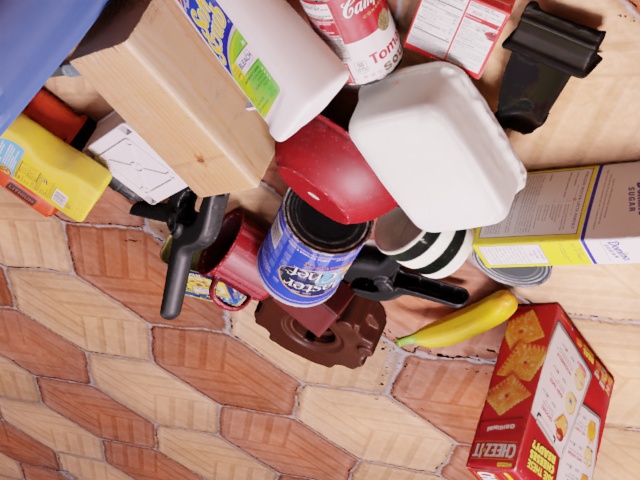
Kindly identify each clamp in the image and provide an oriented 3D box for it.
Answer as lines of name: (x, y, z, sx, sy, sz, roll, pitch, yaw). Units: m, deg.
clamp: (-0.169, -0.025, 1.284, 0.036, 0.165, 0.210, -4, 145, -38)
clamp: (0.091, 0.047, 1.259, 0.120, 0.039, 0.172, 46, 149, -20)

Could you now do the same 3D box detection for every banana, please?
banana: (0.176, 0.096, 1.256, 0.198, 0.069, 0.037, -33, 79, 48)

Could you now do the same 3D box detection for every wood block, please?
wood block: (-0.138, -0.145, 1.073, 0.091, 0.090, 0.206, -7, 137, 40)

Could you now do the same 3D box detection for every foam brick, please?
foam brick: (-0.007, 0.067, 1.283, 0.078, 0.052, 0.051, 39, 134, 6)

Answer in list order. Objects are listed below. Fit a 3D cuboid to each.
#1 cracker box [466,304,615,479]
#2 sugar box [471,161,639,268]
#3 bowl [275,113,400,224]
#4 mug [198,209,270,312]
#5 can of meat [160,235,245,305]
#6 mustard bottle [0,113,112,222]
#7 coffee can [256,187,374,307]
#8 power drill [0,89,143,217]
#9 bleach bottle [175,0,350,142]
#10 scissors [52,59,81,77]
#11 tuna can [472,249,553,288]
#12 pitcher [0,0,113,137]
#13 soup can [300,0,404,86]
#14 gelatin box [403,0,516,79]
cracker box: (0.255, 0.206, 1.218, 0.072, 0.213, 0.164, -7, 138, 40)
sugar box: (0.238, -0.023, 0.999, 0.177, 0.093, 0.048, -1, 143, 36)
bowl: (0.009, -0.065, 1.072, 0.162, 0.055, 0.162, 37, 170, 7)
mug: (-0.093, 0.032, 1.292, 0.081, 0.117, 0.093, 32, 155, -23)
can of meat: (-0.148, 0.038, 1.393, 0.102, 0.057, 0.084, 13, 150, 19)
mustard bottle: (-0.333, -0.100, 1.209, 0.191, 0.058, 0.096, 34, 151, -10)
coffee can: (-0.008, 0.001, 1.194, 0.103, 0.102, 0.140, 25, 149, -2)
power drill: (-0.312, -0.091, 1.310, 0.184, 0.057, 0.188, 40, 143, -18)
bleach bottle: (-0.085, -0.207, 0.917, 0.251, 0.068, 0.103, 49, 157, 0)
scissors: (-0.270, -0.199, 1.153, 0.202, 0.016, 0.096, 10, 145, 22)
tuna can: (0.207, 0.012, 1.130, 0.086, 0.033, 0.086, 18, 148, 11)
pitcher: (-0.292, -0.196, 0.952, 0.149, 0.242, 0.145, -13, 130, 38)
soup can: (0.026, -0.190, 0.912, 0.069, 0.068, 0.102, 5, 145, 29)
gelatin box: (0.117, -0.185, 0.895, 0.073, 0.030, 0.089, 24, 149, 3)
